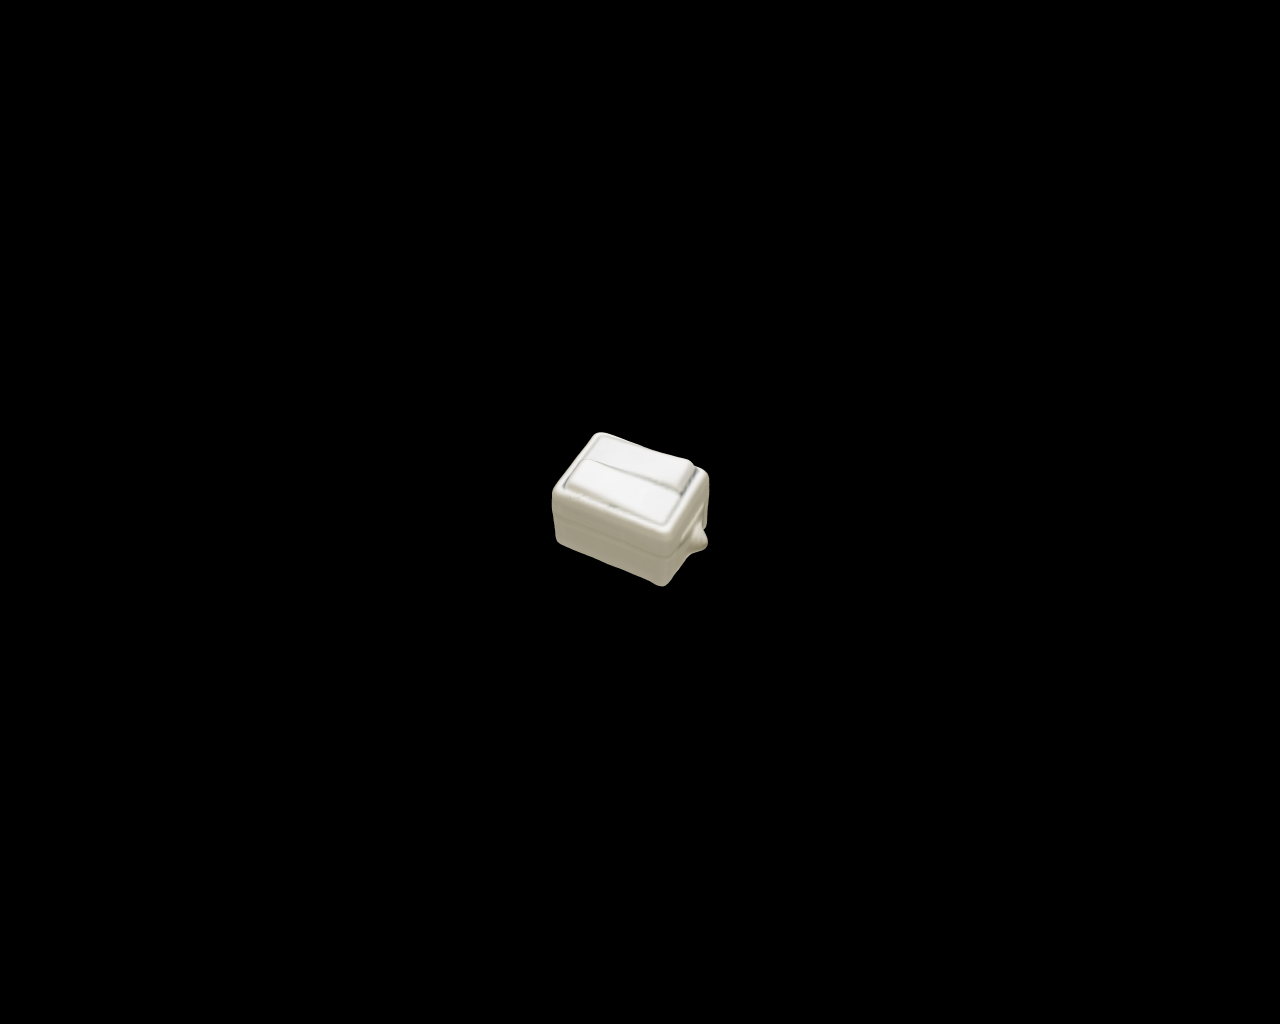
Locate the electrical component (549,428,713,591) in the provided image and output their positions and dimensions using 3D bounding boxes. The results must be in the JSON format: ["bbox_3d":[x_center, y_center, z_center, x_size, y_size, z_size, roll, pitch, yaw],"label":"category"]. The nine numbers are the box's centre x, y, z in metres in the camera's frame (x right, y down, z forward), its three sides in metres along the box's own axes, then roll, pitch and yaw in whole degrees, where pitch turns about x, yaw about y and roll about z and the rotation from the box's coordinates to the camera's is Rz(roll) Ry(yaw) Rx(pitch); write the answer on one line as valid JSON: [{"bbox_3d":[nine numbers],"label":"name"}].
[{"bbox_3d":[0.001,-0.003,0.650,0.096,0.062,0.061,22,-38,18],"label":"electrical component"}]
